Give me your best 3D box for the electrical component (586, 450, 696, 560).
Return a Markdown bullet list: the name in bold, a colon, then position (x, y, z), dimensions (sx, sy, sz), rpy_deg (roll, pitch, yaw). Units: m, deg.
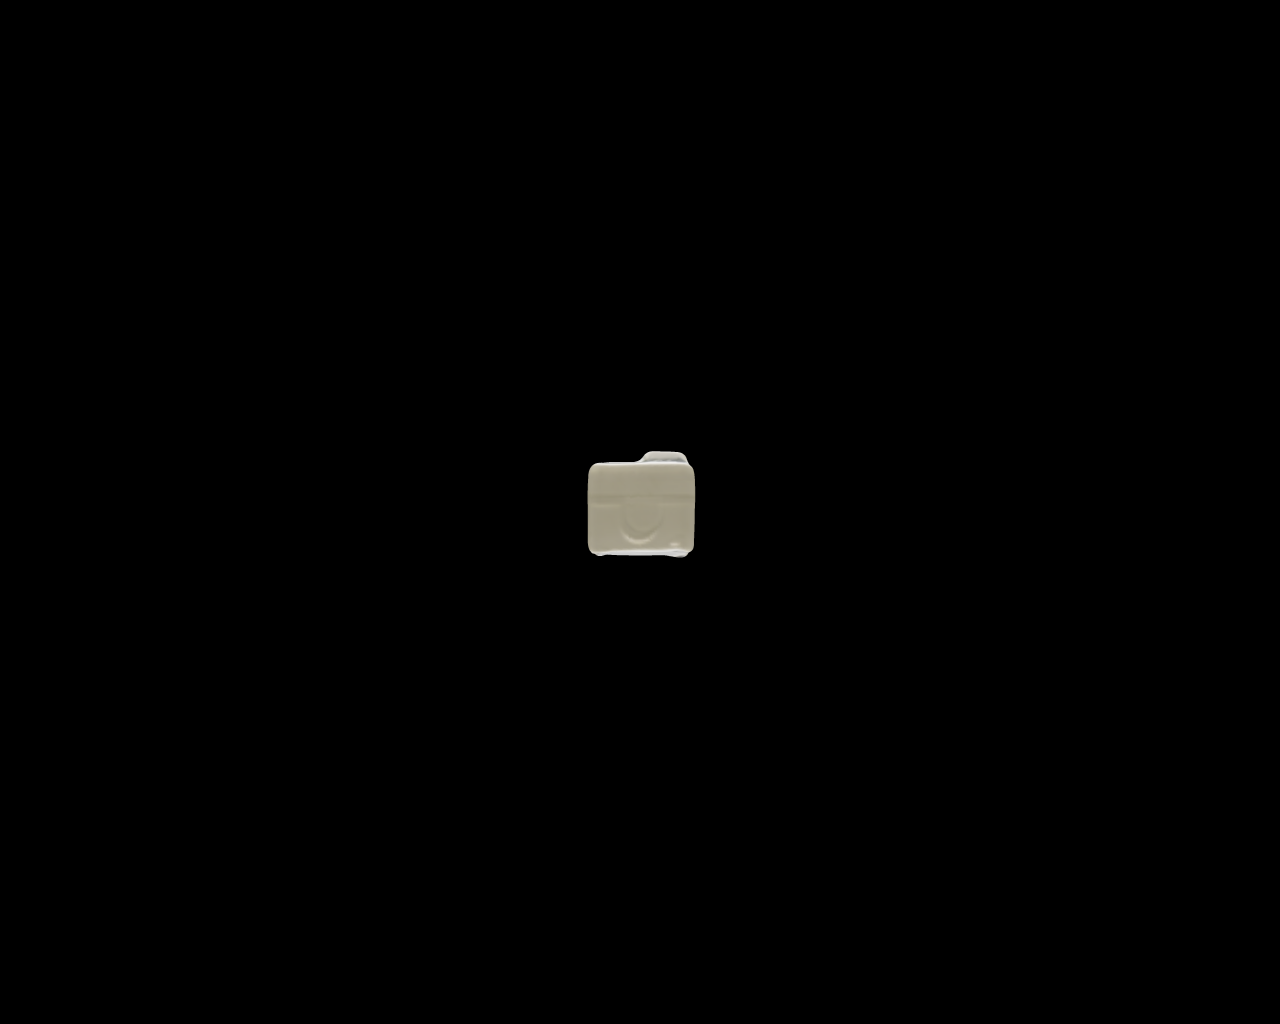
- **electrical component**: position (0.001, -0.003, 0.650), dimensions (0.062, 0.061, 0.096), rpy_deg (0, -4, 0)
